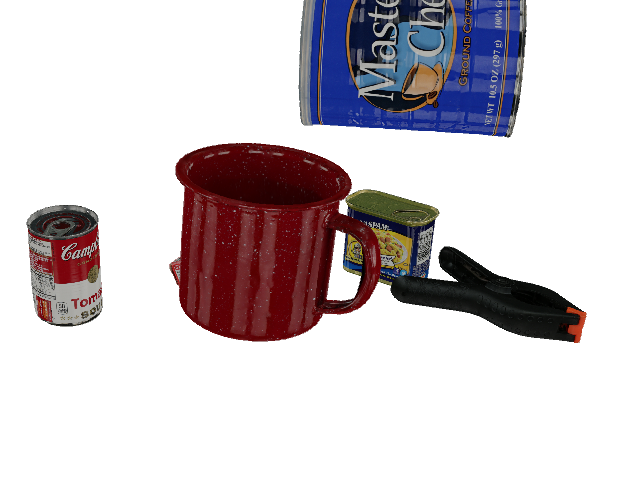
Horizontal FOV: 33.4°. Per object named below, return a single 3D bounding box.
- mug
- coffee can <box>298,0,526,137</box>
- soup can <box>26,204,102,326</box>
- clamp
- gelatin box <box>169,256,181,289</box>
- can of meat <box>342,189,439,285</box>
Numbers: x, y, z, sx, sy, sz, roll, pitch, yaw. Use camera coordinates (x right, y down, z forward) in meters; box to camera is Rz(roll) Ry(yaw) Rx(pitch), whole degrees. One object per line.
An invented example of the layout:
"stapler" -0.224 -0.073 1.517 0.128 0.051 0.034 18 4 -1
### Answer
"mug" -0.023 0.004 0.571 0.117 0.081 0.093 15 25 18
"coffee can" 0.060 -0.124 0.714 0.140 0.103 0.103 4 0 4
"soup can" -0.251 0.025 1.051 0.068 0.102 0.068 2 28 -1
"clamp" 0.161 0.048 0.983 0.172 0.039 0.120 18 30 16
"gelatin box" -0.065 0.010 0.856 0.089 0.030 0.073 -10 17 31
"can of meat" 0.075 -0.001 1.182 0.102 0.084 0.057 17 26 28
